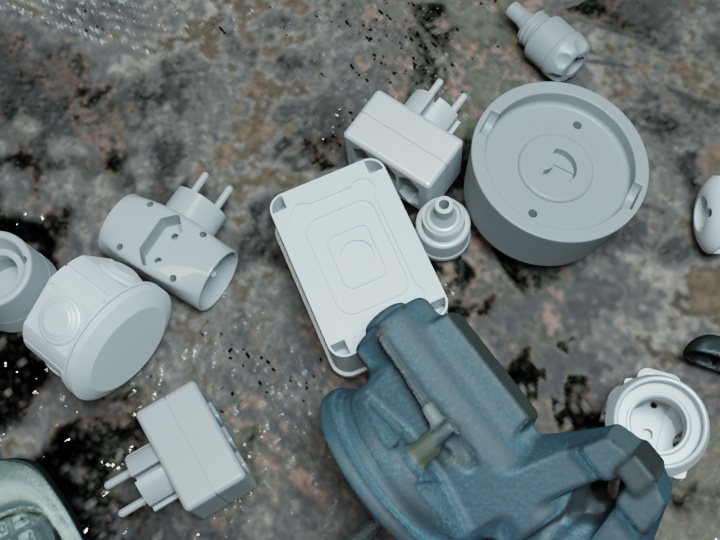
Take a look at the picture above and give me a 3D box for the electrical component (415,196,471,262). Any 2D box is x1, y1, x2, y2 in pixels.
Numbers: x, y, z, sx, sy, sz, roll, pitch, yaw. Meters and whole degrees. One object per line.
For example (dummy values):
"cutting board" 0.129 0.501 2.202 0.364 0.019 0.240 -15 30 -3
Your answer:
"electrical component" 0.051 -0.029 0.662 0.035 0.061 0.035 -1 71 3

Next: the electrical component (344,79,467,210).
"electrical component" 0.039 -0.089 0.691 0.066 0.047 0.076 33 76 13

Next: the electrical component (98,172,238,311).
"electrical component" -0.111 -0.026 0.681 0.077 0.043 0.079 29 75 12

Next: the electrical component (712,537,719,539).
"electrical component" 0.201 0.188 0.591 0.040 0.040 0.078 -8 71 1

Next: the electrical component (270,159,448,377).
"electrical component" 0.000 0.000 0.658 0.078 0.057 0.113 -23 72 -4

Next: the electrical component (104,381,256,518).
"electrical component" -0.112 0.116 0.631 0.077 0.047 0.065 -30 72 -7

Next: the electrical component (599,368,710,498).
"electrical component" 0.167 0.092 0.617 0.058 0.057 0.078 16 73 8

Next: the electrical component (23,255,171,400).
"electrical component" -0.156 0.033 0.645 0.051 0.080 0.080 35 77 19

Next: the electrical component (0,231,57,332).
"electrical component" -0.222 0.006 0.674 0.055 0.047 0.055 -1 71 3

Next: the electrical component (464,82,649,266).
"electrical component" 0.116 -0.054 0.665 0.108 0.060 0.108 2 67 -6

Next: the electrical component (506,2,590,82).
"electrical component" 0.122 -0.155 0.715 0.035 0.035 0.061 -40 71 -10

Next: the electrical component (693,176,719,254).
"electrical component" 0.240 -0.033 0.662 0.062 0.048 0.048 3 71 -2
